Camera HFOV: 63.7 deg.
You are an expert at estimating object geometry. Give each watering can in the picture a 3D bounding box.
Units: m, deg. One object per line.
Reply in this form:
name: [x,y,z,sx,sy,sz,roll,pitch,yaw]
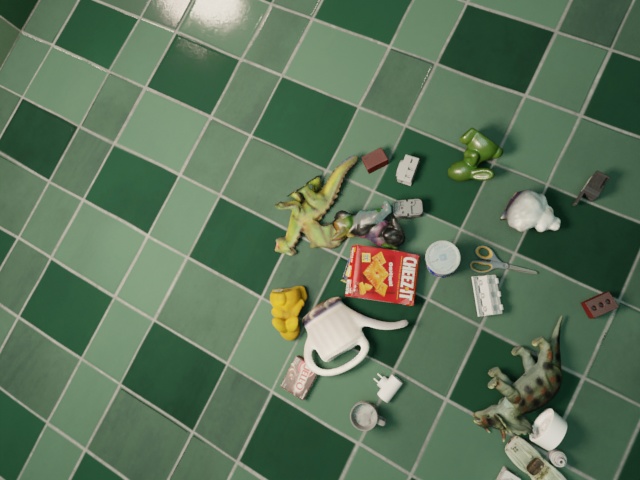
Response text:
watering can: [0.087,0.279,1.637,0.347,0.103,0.227,-33,74,4]

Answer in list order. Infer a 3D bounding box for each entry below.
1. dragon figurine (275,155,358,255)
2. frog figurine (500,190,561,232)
dragon figurine: [0.005,-0.088,1.748,0.409,0.123,0.242,-31,92,7]
frog figurine: [0.657,-0.077,1.584,0.161,0.120,0.139,36,70,26]
